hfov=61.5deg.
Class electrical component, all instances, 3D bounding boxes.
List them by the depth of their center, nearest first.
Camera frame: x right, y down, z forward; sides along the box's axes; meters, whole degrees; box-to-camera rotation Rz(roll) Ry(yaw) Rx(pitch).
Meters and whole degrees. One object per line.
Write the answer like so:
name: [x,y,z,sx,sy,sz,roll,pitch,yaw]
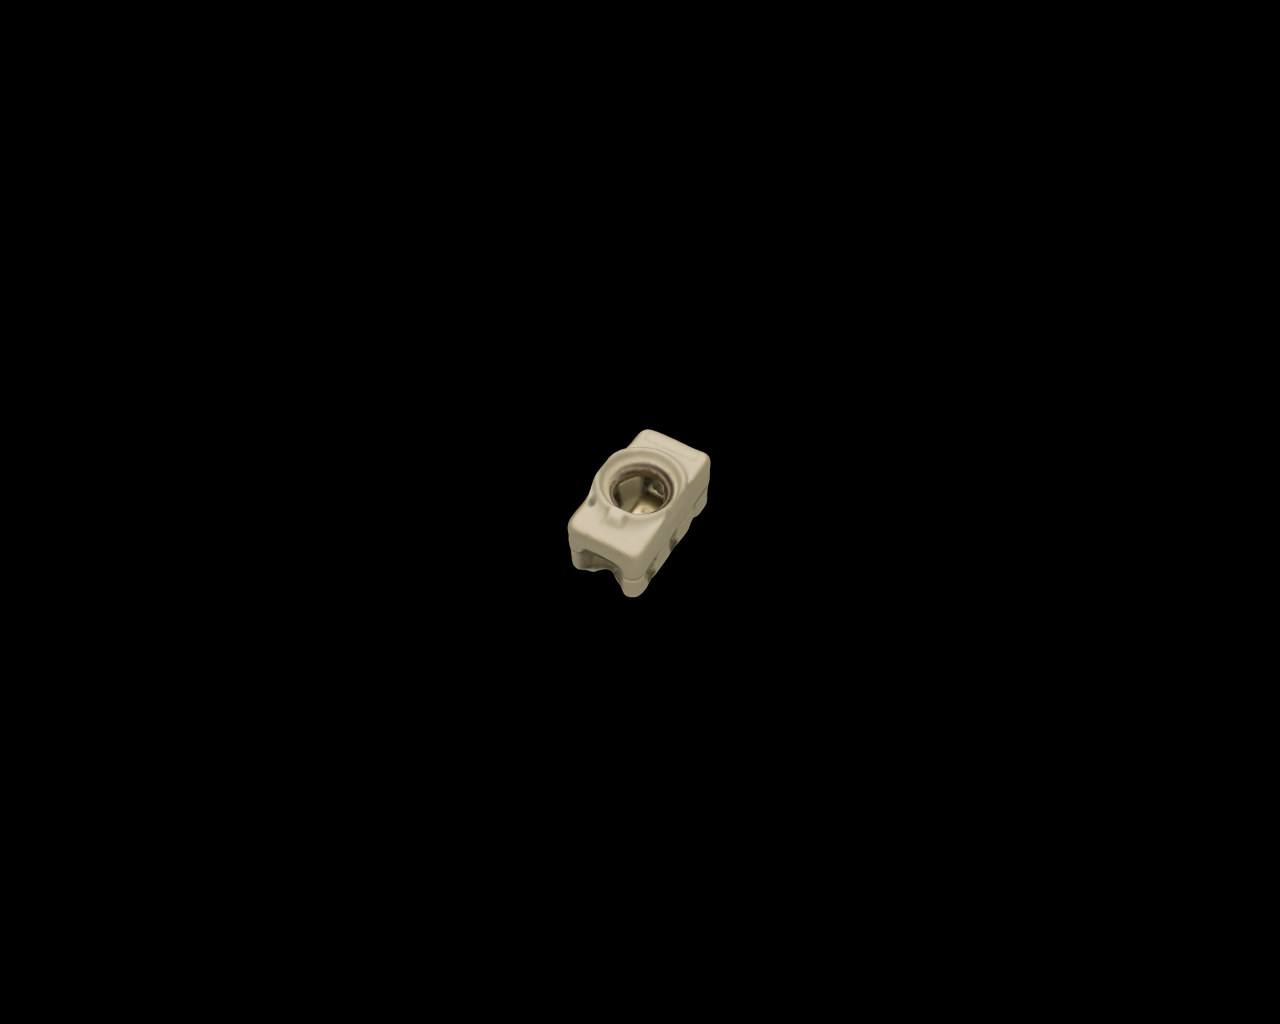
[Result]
electrical component: [0.001,-0.003,0.650,0.050,0.090,0.055,27,-32,18]
